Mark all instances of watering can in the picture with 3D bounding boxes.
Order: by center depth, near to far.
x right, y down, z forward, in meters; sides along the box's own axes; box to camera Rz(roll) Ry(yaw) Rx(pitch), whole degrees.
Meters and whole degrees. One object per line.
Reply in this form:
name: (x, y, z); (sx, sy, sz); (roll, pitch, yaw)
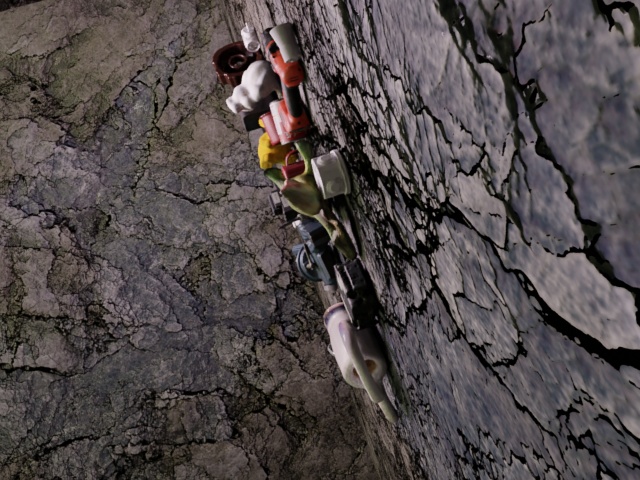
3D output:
watering can: (0.100, 0.282, 1.198); (0.340, 0.104, 0.229); (63, -176, -46)

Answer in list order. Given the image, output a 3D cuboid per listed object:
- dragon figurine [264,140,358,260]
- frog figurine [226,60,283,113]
dragon figurine: (0.003, -0.054, 1.071); (0.247, 0.122, 0.405); (62, -171, 25)
frog figurine: (-0.183, -0.418, 1.401); (0.120, 0.160, 0.140); (80, 170, -48)
